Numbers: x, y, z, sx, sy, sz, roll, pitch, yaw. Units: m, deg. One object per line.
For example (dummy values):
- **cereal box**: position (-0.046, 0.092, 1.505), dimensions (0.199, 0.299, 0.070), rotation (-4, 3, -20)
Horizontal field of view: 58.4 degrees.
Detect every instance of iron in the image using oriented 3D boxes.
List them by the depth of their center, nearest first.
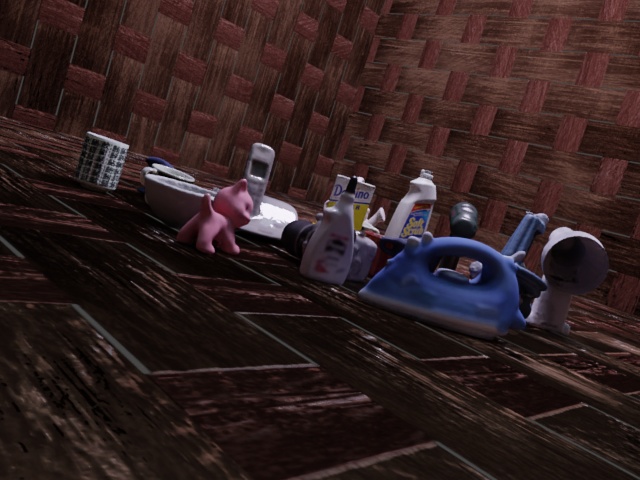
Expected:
- **iron**: position (0.194, 0.056, 0.867), dimensions (0.259, 0.141, 0.118), rotation (16, 6, -17)

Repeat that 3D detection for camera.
- **camera**: position (0.009, 0.004, 1.008), dimensions (0.144, 0.101, 0.136), rotation (12, 8, -45)

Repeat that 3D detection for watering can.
- **watering can**: position (0.098, -0.083, 1.639), dimensions (0.173, 0.194, 0.101), rotation (17, 6, -8)

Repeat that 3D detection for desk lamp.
- **desk lamp**: position (0.484, 0.079, 1.168), dimensions (0.118, 0.213, 0.203), rotation (18, 6, 7)

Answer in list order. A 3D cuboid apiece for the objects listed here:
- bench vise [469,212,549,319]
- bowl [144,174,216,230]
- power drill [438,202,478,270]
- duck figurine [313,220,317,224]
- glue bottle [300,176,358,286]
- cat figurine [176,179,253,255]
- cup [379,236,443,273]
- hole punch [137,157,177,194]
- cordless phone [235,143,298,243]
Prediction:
- **bench vise**: position (0.365, 0.048, 1.070), dimensions (0.121, 0.220, 0.208), rotation (21, 7, 30)
- **bowl**: position (-0.224, -0.054, 0.977), dimensions (0.167, 0.075, 0.167), rotation (17, 6, -2)
- **power drill**: position (0.316, 0.009, 1.351), dimensions (0.075, 0.208, 0.230), rotation (18, 6, 7)
- **duck figurine**: position (0.004, -0.001, 1.113), dimensions (0.078, 0.086, 0.104), rotation (14, 7, -35)
- **glue bottle**: position (0.027, -0.018, 0.902), dimensions (0.078, 0.173, 0.037), rotation (14, 7, -30)
- **cat figurine**: position (-0.148, -0.042, 0.876), dimensions (0.067, 0.118, 0.128), rotation (20, 6, 22)
- **cup**: position (0.157, 0.049, 1.058), dimensions (0.117, 0.095, 0.092), rotation (18, 6, 5)
- **hole punch**: position (-0.338, -0.130, 1.280), dimensions (0.108, 0.091, 0.101), rotation (22, 7, 40)
- **cordless phone**: position (-0.102, -0.092, 1.156), dimensions (0.148, 0.185, 0.094), rotation (15, 6, -25)
